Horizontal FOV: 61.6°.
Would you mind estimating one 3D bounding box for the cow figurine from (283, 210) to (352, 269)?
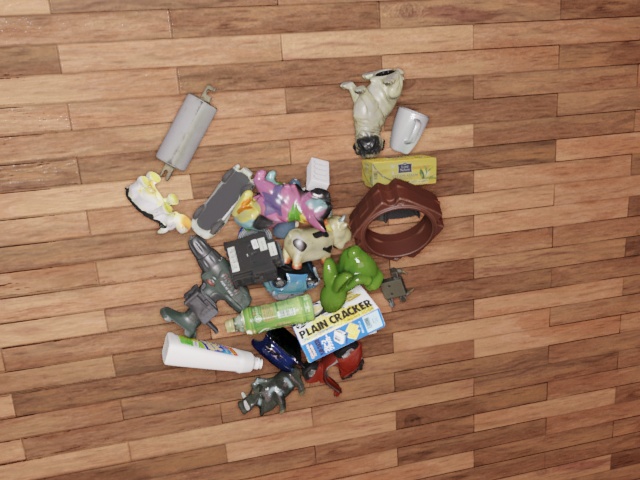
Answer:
[{"bbox_3d":[-0.003,-0.004,1.357,0.195,0.086,0.127,-9,114,-36],"label":"cow figurine"}]

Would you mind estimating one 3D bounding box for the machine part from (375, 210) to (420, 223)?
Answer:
[{"bbox_3d":[0.200,-0.085,1.423,0.139,0.039,0.084,1,97,-11],"label":"machine part"}]

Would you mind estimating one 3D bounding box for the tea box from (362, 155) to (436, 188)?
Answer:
[{"bbox_3d":[0.200,-0.176,1.370,0.170,0.098,0.068,-7,105,-12],"label":"tea box"}]

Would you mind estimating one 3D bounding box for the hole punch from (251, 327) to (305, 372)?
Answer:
[{"bbox_3d":[-0.115,0.289,1.405,0.092,0.116,0.142,-41,108,8],"label":"hole punch"}]

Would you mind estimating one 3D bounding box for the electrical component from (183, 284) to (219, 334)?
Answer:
[{"bbox_3d":[-0.272,0.168,1.283,0.048,0.075,0.119,-42,106,-3],"label":"electrical component"}]

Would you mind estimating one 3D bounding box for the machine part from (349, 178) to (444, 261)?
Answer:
[{"bbox_3d":[0.192,-0.044,1.351,0.201,0.087,0.201,18,132,-25],"label":"machine part"}]

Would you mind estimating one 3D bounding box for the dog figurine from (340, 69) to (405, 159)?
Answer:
[{"bbox_3d":[0.150,-0.312,1.338,0.172,0.121,0.190,-20,121,-4],"label":"dog figurine"}]

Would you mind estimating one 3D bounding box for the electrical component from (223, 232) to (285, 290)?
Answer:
[{"bbox_3d":[-0.156,0.047,1.294,0.134,0.115,0.058,-13,150,-5],"label":"electrical component"}]

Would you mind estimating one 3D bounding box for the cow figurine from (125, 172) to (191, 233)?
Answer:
[{"bbox_3d":[-0.387,-0.072,1.275,0.098,0.068,0.167,-29,107,26],"label":"cow figurine"}]

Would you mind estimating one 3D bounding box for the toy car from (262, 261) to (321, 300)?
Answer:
[{"bbox_3d":[-0.087,0.102,1.378,0.161,0.109,0.102,6,126,-25],"label":"toy car"}]

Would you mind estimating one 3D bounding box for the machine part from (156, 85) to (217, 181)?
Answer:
[{"bbox_3d":[-0.311,-0.250,1.250,0.079,0.079,0.243,27,96,-17],"label":"machine part"}]

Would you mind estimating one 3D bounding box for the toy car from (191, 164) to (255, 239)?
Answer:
[{"bbox_3d":[-0.236,-0.093,1.310,0.073,0.056,0.201,39,91,1],"label":"toy car"}]

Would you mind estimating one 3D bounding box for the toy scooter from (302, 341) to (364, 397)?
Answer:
[{"bbox_3d":[0.051,0.356,1.474,0.184,0.075,0.135,-32,108,0],"label":"toy scooter"}]

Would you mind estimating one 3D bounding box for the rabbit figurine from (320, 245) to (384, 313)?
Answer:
[{"bbox_3d":[0.065,0.107,1.346,0.170,0.121,0.159,-52,153,-15],"label":"rabbit figurine"}]

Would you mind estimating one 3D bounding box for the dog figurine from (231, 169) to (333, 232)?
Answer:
[{"bbox_3d":[-0.076,-0.064,1.270,0.219,0.108,0.191,36,98,13],"label":"dog figurine"}]

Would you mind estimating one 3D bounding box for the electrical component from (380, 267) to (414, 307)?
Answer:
[{"bbox_3d":[0.210,0.128,1.474,0.078,0.045,0.102,-21,106,23],"label":"electrical component"}]

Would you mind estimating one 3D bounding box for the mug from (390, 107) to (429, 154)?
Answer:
[{"bbox_3d":[0.223,-0.269,1.353,0.081,0.110,0.107,13,113,-18],"label":"mug"}]

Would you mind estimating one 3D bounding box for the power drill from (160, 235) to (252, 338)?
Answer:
[{"bbox_3d":[-0.302,0.127,1.346,0.207,0.086,0.232,-47,111,-7],"label":"power drill"}]

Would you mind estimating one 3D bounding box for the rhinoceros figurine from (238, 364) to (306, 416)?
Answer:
[{"bbox_3d":[-0.130,0.408,1.446,0.190,0.073,0.112,-34,109,-3],"label":"rhinoceros figurine"}]

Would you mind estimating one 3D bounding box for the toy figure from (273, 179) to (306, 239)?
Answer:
[{"bbox_3d":[-0.079,-0.078,1.353,0.064,0.058,0.154,14,95,-21],"label":"toy figure"}]
